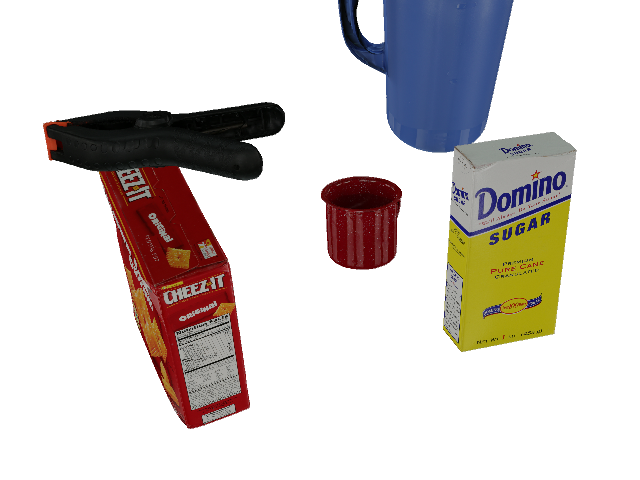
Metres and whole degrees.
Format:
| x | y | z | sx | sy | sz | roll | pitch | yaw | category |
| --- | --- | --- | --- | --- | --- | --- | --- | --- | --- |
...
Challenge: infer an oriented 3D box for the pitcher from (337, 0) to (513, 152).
| x | y | z | sx | sy | sz | roll | pitch | yaw | category |
| --- | --- | --- | --- | --- | --- | --- | --- | --- | --- |
| 0.111 | -0.205 | 1.056 | 0.144 | 0.243 | 0.149 | -37 | 59 | -26 | pitcher |

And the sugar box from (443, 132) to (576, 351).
| x | y | z | sx | sy | sz | roll | pitch | yaw | category |
| --- | --- | --- | --- | --- | --- | --- | --- | --- | --- |
| 0.155 | 0.003 | 0.888 | 0.093 | 0.176 | 0.048 | -10 | 32 | -16 | sugar box |

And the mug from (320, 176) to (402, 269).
| x | y | z | sx | sy | sz | roll | pitch | yaw | category |
| --- | --- | --- | --- | --- | --- | --- | --- | --- | --- |
| 0.055 | -0.024 | 1.248 | 0.093 | 0.081 | 0.117 | 18 | 34 | 33 | mug |

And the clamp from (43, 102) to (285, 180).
| x | y | z | sx | sy | sz | roll | pitch | yaw | category |
| --- | --- | --- | --- | --- | --- | --- | --- | --- | --- |
| -0.107 | -0.075 | 0.761 | 0.171 | 0.039 | 0.120 | 6 | 18 | 14 | clamp |

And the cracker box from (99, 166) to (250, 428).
| x | y | z | sx | sy | sz | roll | pitch | yaw | category |
| --- | --- | --- | --- | --- | --- | --- | --- | --- | --- |
| -0.131 | 0.043 | 0.956 | 0.072 | 0.164 | 0.214 | -20 | -40 | -15 | cracker box |
